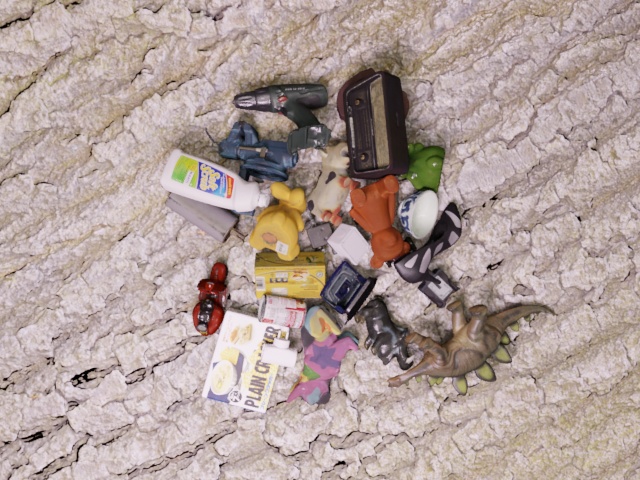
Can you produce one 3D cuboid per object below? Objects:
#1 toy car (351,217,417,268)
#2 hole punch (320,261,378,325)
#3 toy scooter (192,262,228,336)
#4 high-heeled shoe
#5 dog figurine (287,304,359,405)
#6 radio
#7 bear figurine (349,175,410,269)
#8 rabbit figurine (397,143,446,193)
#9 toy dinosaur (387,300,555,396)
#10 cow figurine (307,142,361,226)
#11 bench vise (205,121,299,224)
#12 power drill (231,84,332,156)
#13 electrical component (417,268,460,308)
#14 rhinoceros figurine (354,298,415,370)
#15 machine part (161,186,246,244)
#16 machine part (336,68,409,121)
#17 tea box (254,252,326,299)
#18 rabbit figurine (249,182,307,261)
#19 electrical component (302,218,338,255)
[{"bbox_3d":[0.154,-0.025,1.335,0.089,0.053,0.202,-38,94,8],"label":"toy car"},{"bbox_3d":[0.069,0.124,1.299,0.092,0.115,0.142,30,78,18],"label":"hole punch"},{"bbox_3d":[-0.261,0.143,1.273,0.075,0.135,0.183,13,89,-3],"label":"toy scooter"},{"bbox_3d":[0.254,-0.005,1.290,0.145,0.086,0.249,26,65,-23],"label":"high-heeled shoe"},{"bbox_3d":[-0.017,0.288,1.295,0.191,0.108,0.219,44,90,-1],"label":"dog figurine"},{"bbox_3d":[0.127,-0.256,1.238,0.073,0.131,0.229,2,82,-45],"label":"radio"},{"bbox_3d":[0.142,-0.037,1.246,0.120,0.132,0.195,-19,90,-6],"label":"bear figurine"},{"bbox_3d":[0.211,-0.180,1.306,0.170,0.159,0.121,11,98,13],"label":"rabbit figurine"},{"bbox_3d":[0.370,0.245,1.300,0.471,0.105,0.198,-28,108,-10],"label":"toy dinosaur"},{"bbox_3d":[0.030,-0.148,1.312,0.127,0.085,0.194,33,103,34],"label":"cow figurine"},{"bbox_3d":[-0.172,-0.160,1.296,0.224,0.129,0.240,11,84,1],"label":"bench vise"},{"bbox_3d":[-0.076,-0.294,1.283,0.232,0.085,0.207,-14,48,-16],"label":"power drill"},{"bbox_3d":[0.281,0.107,1.339,0.119,0.048,0.075,40,87,-1],"label":"electrical component"},{"bbox_3d":[0.162,0.236,1.324,0.112,0.073,0.190,-28,88,-13],"label":"rhinoceros figurine"},{"bbox_3d":[-0.285,-0.067,1.307,0.243,0.079,0.079,33,88,-1],"label":"machine part"},{"bbox_3d":[0.129,-0.335,1.341,0.179,0.056,0.179,0,88,-1],"label":"machine part"},{"bbox_3d":[-0.071,0.084,1.298,0.170,0.068,0.098,0,122,-4],"label":"tea box"},{"bbox_3d":[-0.087,-0.065,1.274,0.122,0.162,0.173,18,44,14],"label":"rabbit figurine"},{"bbox_3d":[-0.002,-0.006,1.332,0.078,0.045,0.102,-14,90,-1],"label":"electrical component"}]
